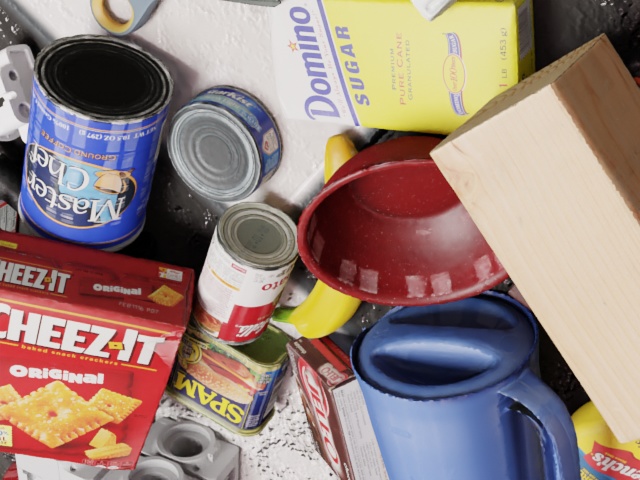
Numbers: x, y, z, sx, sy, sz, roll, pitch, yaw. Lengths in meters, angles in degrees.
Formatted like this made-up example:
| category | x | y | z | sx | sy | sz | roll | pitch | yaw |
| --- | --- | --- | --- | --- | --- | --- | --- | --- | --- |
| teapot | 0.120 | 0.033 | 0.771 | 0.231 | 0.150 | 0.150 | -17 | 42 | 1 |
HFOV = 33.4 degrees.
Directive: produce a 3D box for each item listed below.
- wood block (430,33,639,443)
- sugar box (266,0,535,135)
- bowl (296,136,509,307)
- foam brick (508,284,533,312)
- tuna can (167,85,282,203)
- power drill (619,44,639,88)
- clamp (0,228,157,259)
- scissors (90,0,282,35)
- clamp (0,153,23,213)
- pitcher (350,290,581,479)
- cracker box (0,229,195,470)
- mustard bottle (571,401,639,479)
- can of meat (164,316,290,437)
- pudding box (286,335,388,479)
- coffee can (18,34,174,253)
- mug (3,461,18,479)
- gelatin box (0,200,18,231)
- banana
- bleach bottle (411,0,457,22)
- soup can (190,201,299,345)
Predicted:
| category | x | y | z | sx | sy | sz | roll | pitch | yaw |
| --- | --- | --- | --- | --- | --- | --- | --- | --- | --- |
| wood block | 0.169 | 0.001 | 0.614 | 0.091 | 0.090 | 0.206 | -29 | 98 | 43 |
| sugar box | 0.052 | -0.121 | 0.706 | 0.176 | 0.048 | 0.093 | 7 | 120 | 26 |
| bowl | 0.064 | -0.020 | 0.728 | 0.162 | 0.055 | 0.162 | 0 | 143 | 0 |
| foam brick | 0.178 | 0.031 | 0.720 | 0.078 | 0.051 | 0.053 | 35 | 130 | 7 |
| tuna can | -0.074 | -0.072 | 0.817 | 0.086 | 0.033 | 0.086 | 15 | 125 | 22 |
| power drill | 0.247 | -0.048 | 0.630 | 0.187 | 0.057 | 0.185 | 52 | 134 | -3 |
| clamp | -0.259 | 0.025 | 0.939 | 0.164 | 0.036 | 0.210 | 14 | 151 | -29 |
| scissors | -0.109 | -0.170 | 0.769 | 0.202 | 0.016 | 0.096 | 32 | 137 | 24 |
| clamp | -0.275 | -0.056 | 0.905 | 0.171 | 0.120 | 0.039 | 41 | 88 | -20 |
| pitcher | 0.117 | 0.171 | 0.790 | 0.145 | 0.149 | 0.243 | -9 | 118 | 10 |
| cracker box | -0.208 | 0.100 | 0.876 | 0.164 | 0.072 | 0.214 | 12 | 135 | -13 |
| mustard bottle | 0.225 | 0.148 | 0.760 | 0.096 | 0.058 | 0.192 | 31 | 130 | 4 |
| can of meat | -0.079 | 0.106 | 0.915 | 0.102 | 0.057 | 0.084 | 28 | 126 | 13 |
| pudding box | 0.016 | 0.140 | 0.863 | 0.090 | 0.039 | 0.113 | 40 | 149 | 61 |
| coffee can | -0.176 | -0.072 | 0.826 | 0.103 | 0.102 | 0.140 | 31 | 133 | 11 |
| mug | -0.278 | 0.270 | 1.099 | 0.082 | 0.117 | 0.093 | -17 | 146 | 42 |
| gelatin box | -0.314 | -0.001 | 0.966 | 0.030 | 0.089 | 0.073 | 28 | 128 | 16 |
| banana | 0.009 | 0.013 | 0.818 | 0.070 | 0.037 | 0.198 | 29 | 129 | 12 |
| bleach bottle | -0.011 | -0.229 | 0.643 | 0.103 | 0.068 | 0.251 | -41 | 88 | 23 |
| soup can | -0.060 | 0.026 | 0.839 | 0.068 | 0.068 | 0.102 | 34 | 137 | 9 |
